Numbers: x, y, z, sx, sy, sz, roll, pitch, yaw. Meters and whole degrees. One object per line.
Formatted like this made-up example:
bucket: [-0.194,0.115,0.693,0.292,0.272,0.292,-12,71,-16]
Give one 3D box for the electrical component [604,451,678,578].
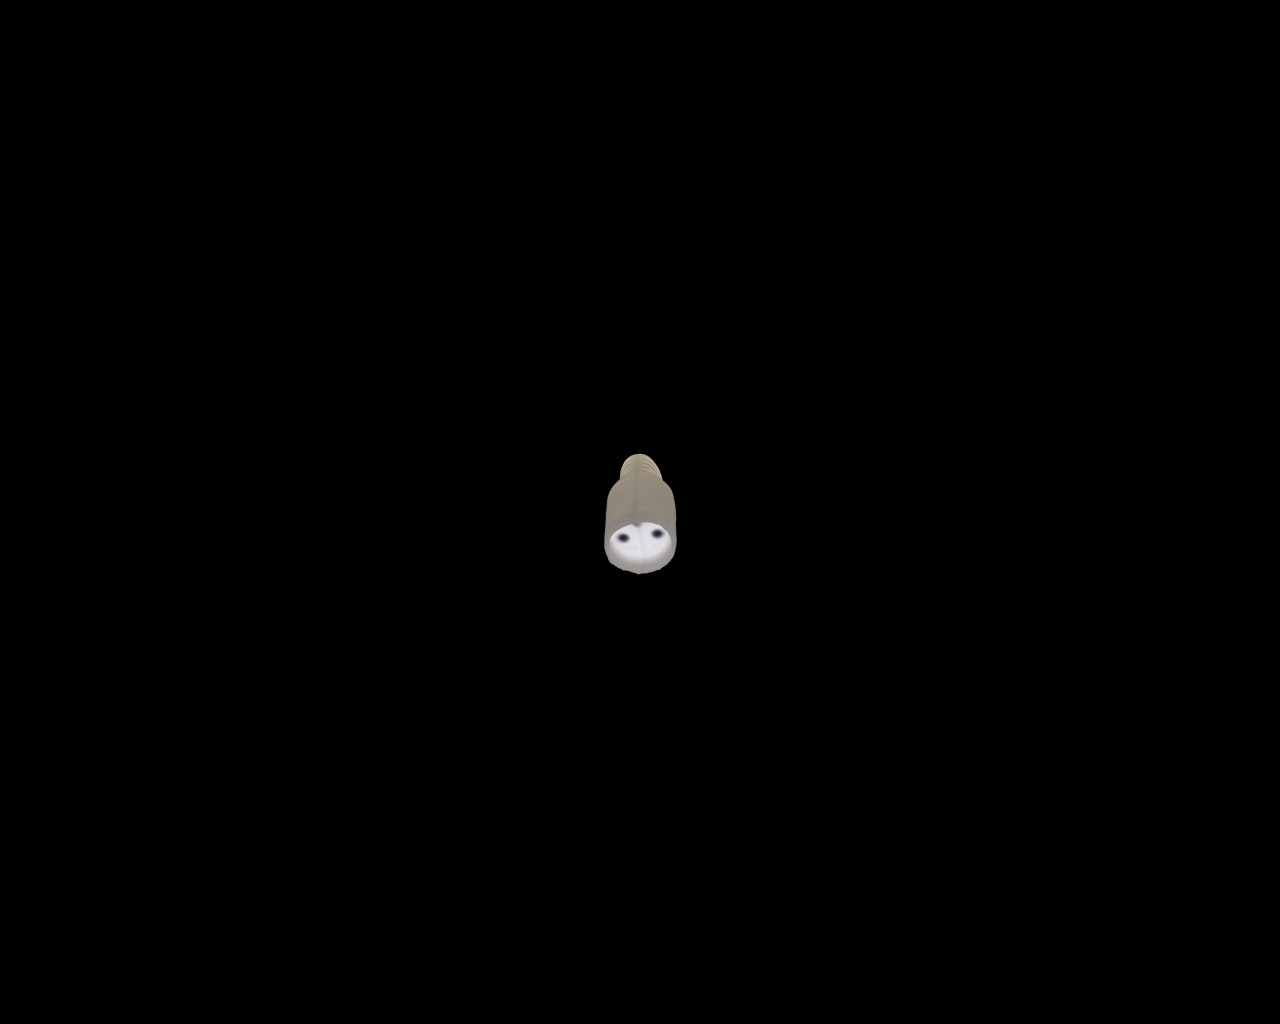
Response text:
electrical component: [0.001,-0.003,0.650,0.043,0.043,0.081,0,38,0]
